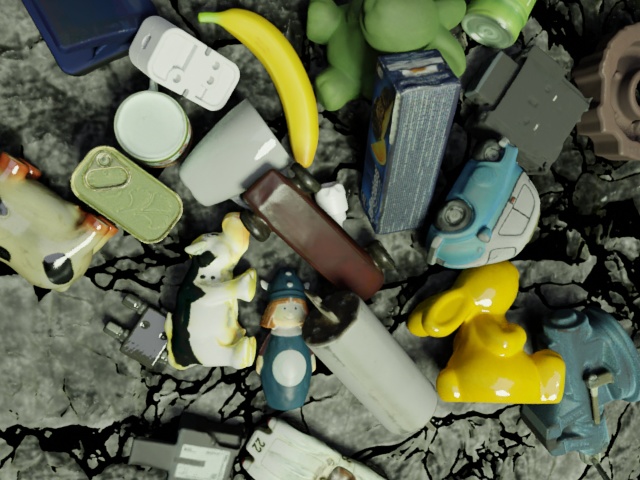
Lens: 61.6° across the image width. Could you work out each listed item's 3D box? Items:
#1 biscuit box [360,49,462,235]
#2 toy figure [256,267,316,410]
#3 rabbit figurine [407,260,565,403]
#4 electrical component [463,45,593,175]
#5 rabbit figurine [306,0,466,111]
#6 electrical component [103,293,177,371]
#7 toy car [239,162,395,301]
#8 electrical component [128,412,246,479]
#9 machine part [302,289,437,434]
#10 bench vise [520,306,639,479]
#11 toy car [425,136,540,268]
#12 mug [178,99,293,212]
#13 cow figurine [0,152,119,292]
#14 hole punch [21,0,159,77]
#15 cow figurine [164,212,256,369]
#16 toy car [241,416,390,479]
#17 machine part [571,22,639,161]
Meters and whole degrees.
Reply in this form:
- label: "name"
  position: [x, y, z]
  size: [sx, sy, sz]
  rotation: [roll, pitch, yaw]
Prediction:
- label: "biscuit box"
  position: [0.085, -0.089, 0.550]
  size: [0.063, 0.202, 0.059]
  rotation: [-11, 53, -10]
- label: "toy figure"
  position: [-0.036, 0.109, 0.605]
  size: [0.064, 0.058, 0.154]
  rotation: [-1, 93, -41]
- label: "rabbit figurine"
  position: [0.189, 0.104, 0.638]
  size: [0.162, 0.122, 0.173]
  rotation: [6, 79, -3]
- label: "electrical component"
  position: [0.240, -0.159, 0.642]
  size: [0.134, 0.058, 0.115]
  rotation: [32, 85, -13]
- label: "rabbit figurine"
  position: [0.072, -0.199, 0.545]
  size: [0.159, 0.170, 0.121]
  rotation: [-1, 95, -11]
- label: "electrical component"
  position: [-0.185, 0.103, 0.590]
  size: [0.094, 0.021, 0.063]
  rotation: [35, 86, -12]
- label: "toy car"
  position: [-0.001, -0.002, 0.585]
  size: [0.089, 0.053, 0.202]
  rotation: [-42, 120, 9]
- label: "electrical component"
  position: [-0.147, 0.236, 0.594]
  size: [0.119, 0.048, 0.074]
  rotation: [11, 92, -12]
- label: "machine part"
  position: [0.057, 0.137, 0.594]
  size: [0.079, 0.079, 0.243]
  rotation: [-43, 115, -6]
- label: "bench vise"
  position: [0.370, 0.169, 0.662]
  size: [0.241, 0.129, 0.223]
  rotation: [-19, 97, -3]
- label: "toy car"
  position: [0.191, -0.028, 0.606]
  size: [0.103, 0.109, 0.161]
  rotation: [31, 79, 13]
- label: "mug"
  position: [-0.088, -0.076, 0.574]
  size: [0.107, 0.081, 0.109]
  rotation: [-34, 109, 3]
- label: "cow figurine"
  position: [-0.318, -0.020, 0.525]
  size: [0.195, 0.085, 0.127]
  rotation: [36, 80, -13]
- label: "hole punch"
  position: [-0.228, -0.237, 0.525]
  size: [0.116, 0.092, 0.142]
  rotation: [-30, 96, -12]
- label: "cow figurine"
  position: [-0.116, 0.053, 0.575]
  size: [0.098, 0.068, 0.167]
  rotation: [-1, 85, 1]
- label: "toy car"
  position: [0.005, 0.275, 0.624]
  size: [0.201, 0.056, 0.073]
  rotation: [33, 87, -13]
- label: "machine part"
  position: [0.403, -0.181, 0.675]
  size: [0.179, 0.056, 0.179]
  rotation: [-1, 95, -13]
